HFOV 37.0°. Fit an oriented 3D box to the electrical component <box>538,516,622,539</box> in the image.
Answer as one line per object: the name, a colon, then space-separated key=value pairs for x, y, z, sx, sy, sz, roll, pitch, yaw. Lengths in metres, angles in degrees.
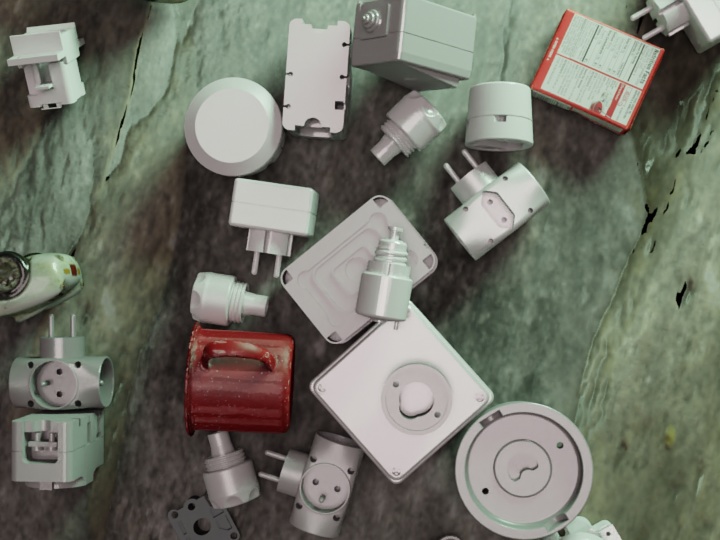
electrical component: x=0.177 y=0.236 z=0.869 sx=0.078 sy=0.057 sz=0.058 roll=-30 pitch=88 yaw=3

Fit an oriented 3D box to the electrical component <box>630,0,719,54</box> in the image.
electrical component: x=0.258 y=-0.215 z=0.873 sx=0.076 sy=0.047 sz=0.083 roll=-30 pitch=87 yaw=5

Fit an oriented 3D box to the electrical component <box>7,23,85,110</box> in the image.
electrical component: x=-0.259 y=-0.170 z=0.898 sx=0.042 sy=0.081 sz=0.063 roll=-4 pitch=112 yaw=4

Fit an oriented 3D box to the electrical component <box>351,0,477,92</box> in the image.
electrical component: x=0.038 y=-0.180 z=0.858 sx=0.096 sy=0.062 sz=0.061 roll=6 pitch=90 yaw=-39

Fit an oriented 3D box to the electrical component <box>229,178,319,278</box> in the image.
electrical component: x=-0.074 y=-0.032 z=0.894 sx=0.066 sy=0.047 sz=0.076 roll=8 pitch=90 yaw=4

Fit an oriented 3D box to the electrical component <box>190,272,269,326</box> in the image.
electrical component: x=-0.108 y=0.026 z=0.898 sx=0.062 sy=0.043 sz=0.043 roll=9 pitch=90 yaw=3

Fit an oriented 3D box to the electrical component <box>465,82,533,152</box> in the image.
electrical component: x=0.114 y=-0.125 z=0.879 sx=0.055 sy=0.055 sz=0.047 roll=1 pitch=86 yaw=4

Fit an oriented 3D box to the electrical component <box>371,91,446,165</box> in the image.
electrical component: x=0.037 y=-0.114 z=0.889 sx=0.062 sy=0.043 sz=0.043 roll=-43 pitch=87 yaw=4

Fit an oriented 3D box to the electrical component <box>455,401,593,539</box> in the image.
electrical component: x=0.130 y=0.157 z=0.871 sx=0.108 sy=0.060 sz=0.108 roll=0 pitch=90 yaw=4

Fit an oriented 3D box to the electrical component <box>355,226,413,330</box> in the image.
electrical component: x=0.021 y=0.006 z=0.831 sx=0.040 sy=0.040 sz=0.078 roll=10 pitch=90 yaw=4

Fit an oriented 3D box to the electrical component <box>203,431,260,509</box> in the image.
electrical component: x=-0.111 y=0.165 z=0.897 sx=0.043 sy=0.043 sz=0.062 roll=-16 pitch=87 yaw=4

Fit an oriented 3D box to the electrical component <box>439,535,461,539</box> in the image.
electrical component: x=0.078 y=0.283 z=0.875 sx=0.078 sy=0.057 sz=0.113 roll=-36 pitch=87 yaw=3

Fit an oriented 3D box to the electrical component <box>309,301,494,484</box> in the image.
electrical component: x=0.034 y=0.097 z=0.880 sx=0.109 sy=0.056 sz=0.108 roll=-42 pitch=87 yaw=3

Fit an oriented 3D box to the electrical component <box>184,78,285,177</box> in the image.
electrical component: x=-0.102 y=-0.116 z=0.895 sx=0.080 sy=0.051 sz=0.080 roll=0 pitch=89 yaw=4

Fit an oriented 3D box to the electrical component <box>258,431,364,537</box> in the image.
electrical component: x=-0.044 y=0.172 z=0.891 sx=0.079 sy=0.044 sz=0.077 roll=17 pitch=91 yaw=4

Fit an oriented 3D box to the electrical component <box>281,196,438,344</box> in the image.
electrical component: x=0.000 y=0.000 z=0.883 sx=0.113 sy=0.057 sz=0.078 roll=-39 pitch=87 yaw=3

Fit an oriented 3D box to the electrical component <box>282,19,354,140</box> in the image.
electrical component: x=-0.033 y=-0.155 z=0.888 sx=0.050 sy=0.056 sz=0.089 roll=4 pitch=90 yaw=4

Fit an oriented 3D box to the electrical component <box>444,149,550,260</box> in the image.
electrical component: x=0.101 y=-0.062 z=0.884 sx=0.077 sy=0.043 sz=0.079 roll=-38 pitch=86 yaw=3

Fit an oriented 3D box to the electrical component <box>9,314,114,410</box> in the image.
electrical component: x=-0.251 y=0.077 z=0.907 sx=0.077 sy=0.044 sz=0.079 roll=-1 pitch=89 yaw=4

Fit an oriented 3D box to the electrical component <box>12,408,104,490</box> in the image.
electrical component: x=-0.247 y=0.146 z=0.883 sx=0.050 sy=0.089 sz=0.055 roll=0 pitch=90 yaw=4
